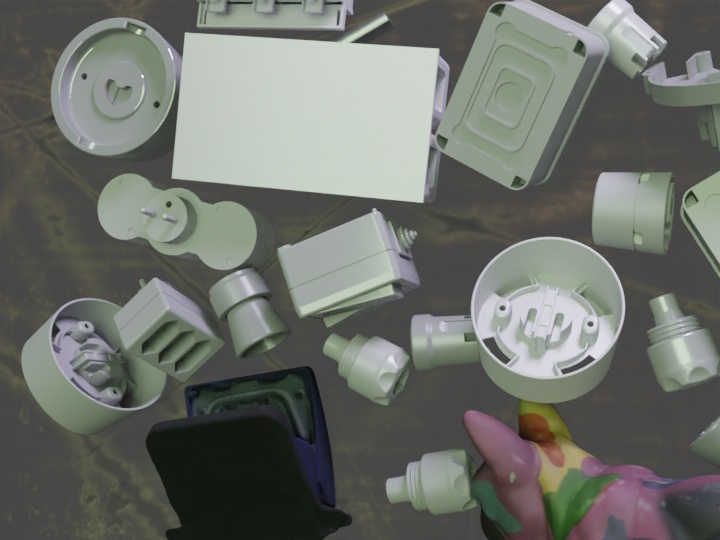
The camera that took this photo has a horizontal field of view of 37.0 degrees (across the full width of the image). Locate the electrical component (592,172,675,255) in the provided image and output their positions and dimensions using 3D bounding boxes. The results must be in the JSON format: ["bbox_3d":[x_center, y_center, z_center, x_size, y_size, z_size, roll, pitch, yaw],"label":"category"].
[{"bbox_3d":[0.184,-0.039,0.724,0.047,0.055,0.055,6,86,22],"label":"electrical component"}]

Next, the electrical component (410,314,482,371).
[{"bbox_3d":[0.062,0.050,0.761,0.046,0.040,0.040,-5,82,12],"label":"electrical component"}]

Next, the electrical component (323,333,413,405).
[{"bbox_3d":[0.003,0.067,0.775,0.062,0.043,0.043,27,92,20],"label":"electrical component"}]

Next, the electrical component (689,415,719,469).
[{"bbox_3d":[0.247,0.118,0.690,0.055,0.045,0.045,44,98,17],"label":"electrical component"}]

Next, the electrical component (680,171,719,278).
[{"bbox_3d":[0.267,-0.016,0.693,0.078,0.057,0.113,-32,75,12],"label":"electrical component"}]

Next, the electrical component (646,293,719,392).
[{"bbox_3d":[0.210,0.047,0.711,0.043,0.043,0.062,-21,76,14],"label":"electrical component"}]

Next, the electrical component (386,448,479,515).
[{"bbox_3d":[0.050,0.149,0.751,0.062,0.043,0.043,-13,80,17],"label":"electrical component"}]

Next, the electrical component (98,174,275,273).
[{"bbox_3d":[-0.140,-0.037,0.816,0.138,0.074,0.052,16,89,19],"label":"electrical component"}]

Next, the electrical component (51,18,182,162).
[{"bbox_3d":[-0.180,-0.136,0.847,0.108,0.060,0.108,-2,83,17],"label":"electrical component"}]

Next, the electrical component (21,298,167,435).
[{"bbox_3d":[-0.202,0.073,0.814,0.064,0.099,0.099,-35,75,17],"label":"electrical component"}]

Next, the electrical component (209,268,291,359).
[{"bbox_3d":[-0.083,0.032,0.805,0.045,0.045,0.055,-31,75,12],"label":"electrical component"}]

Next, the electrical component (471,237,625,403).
[{"bbox_3d":[0.124,0.036,0.714,0.099,0.064,0.099,-4,49,5],"label":"electrical component"}]

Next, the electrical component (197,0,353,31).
[{"bbox_3d":[-0.070,-0.226,0.821,0.121,0.063,0.078,5,85,18],"label":"electrical component"}]

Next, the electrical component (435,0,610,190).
[{"bbox_3d":[0.111,-0.120,0.737,0.078,0.057,0.113,31,115,19],"label":"electrical component"}]

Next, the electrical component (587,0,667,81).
[{"bbox_3d":[0.184,-0.159,0.746,0.046,0.040,0.040,44,98,12],"label":"electrical component"}]

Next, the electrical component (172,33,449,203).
[{"bbox_3d":[-0.035,-0.109,0.786,0.186,0.060,0.105,7,93,13],"label":"electrical component"}]

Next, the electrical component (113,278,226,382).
[{"bbox_3d":[-0.150,0.035,0.820,0.047,0.066,0.076,-43,45,9],"label":"electrical component"}]

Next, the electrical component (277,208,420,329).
[{"bbox_3d":[0.000,0.000,0.773,0.096,0.062,0.061,-22,78,14],"label":"electrical component"}]
